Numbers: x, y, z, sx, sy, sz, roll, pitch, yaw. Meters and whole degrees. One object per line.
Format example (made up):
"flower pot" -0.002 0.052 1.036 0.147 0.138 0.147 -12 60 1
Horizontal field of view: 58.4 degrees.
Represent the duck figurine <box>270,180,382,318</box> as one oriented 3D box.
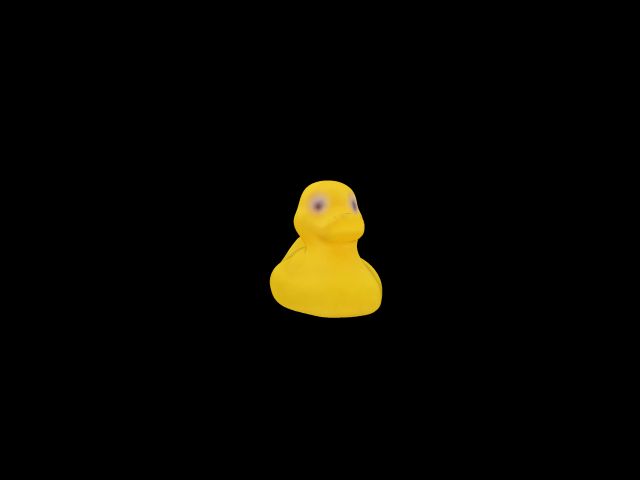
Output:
"duck figurine" 0.004 0.001 0.400 0.078 0.086 0.104 -2 7 -19
